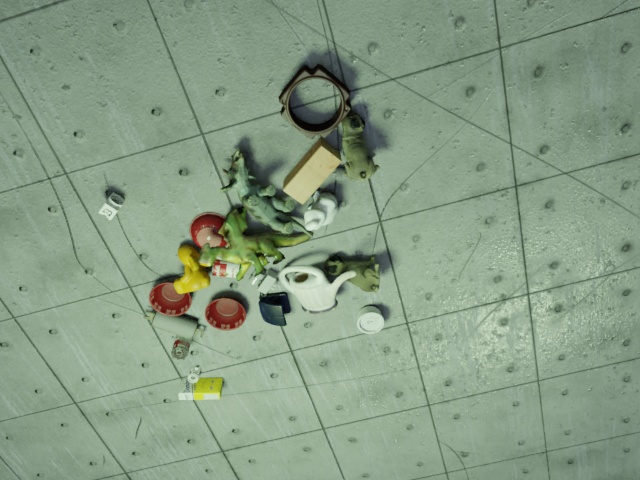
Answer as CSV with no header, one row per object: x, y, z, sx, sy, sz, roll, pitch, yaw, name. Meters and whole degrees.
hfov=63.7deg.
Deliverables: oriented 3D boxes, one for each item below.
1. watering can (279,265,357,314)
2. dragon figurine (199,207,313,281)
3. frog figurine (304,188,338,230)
0.006,0.182,1.925,0.347,0.106,0.220,0,131,31,watering can
-0.241,-0.008,1.830,0.415,0.121,0.242,-34,96,-25,dragon figurine
0.005,-0.090,1.789,0.122,0.163,0.135,31,114,-19,frog figurine
